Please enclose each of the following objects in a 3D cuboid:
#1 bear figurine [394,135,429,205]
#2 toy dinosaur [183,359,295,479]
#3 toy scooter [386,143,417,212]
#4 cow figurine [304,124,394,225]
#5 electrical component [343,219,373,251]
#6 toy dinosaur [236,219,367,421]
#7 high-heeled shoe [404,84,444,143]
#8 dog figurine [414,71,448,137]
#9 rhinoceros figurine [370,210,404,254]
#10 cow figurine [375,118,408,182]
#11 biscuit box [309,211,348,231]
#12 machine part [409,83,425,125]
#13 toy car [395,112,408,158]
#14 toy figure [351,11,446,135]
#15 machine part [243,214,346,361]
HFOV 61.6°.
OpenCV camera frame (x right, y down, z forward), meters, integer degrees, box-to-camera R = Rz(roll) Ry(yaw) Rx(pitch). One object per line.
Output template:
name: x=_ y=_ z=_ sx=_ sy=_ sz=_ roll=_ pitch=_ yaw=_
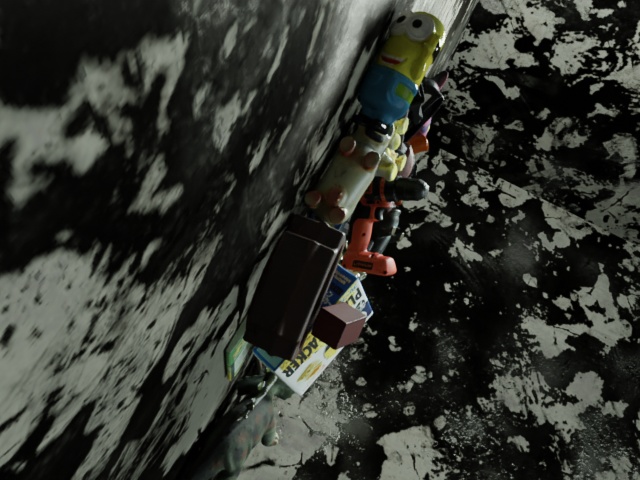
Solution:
bear figurine: x=0.201 y=-0.191 z=1.356 sx=0.132 sy=0.120 sz=0.195 roll=-28 pitch=142 yaw=-1
toy dinosaur: x=-0.170 y=0.391 z=1.095 sx=0.405 sy=0.131 sz=0.192 roll=-45 pitch=150 yaw=-57
toy scooter: x=0.144 y=-0.125 z=1.166 sx=0.184 sy=0.135 sz=0.075 roll=-42 pitch=-141 yaw=18
cow figurine: x=0.055 y=-0.113 z=0.843 sx=0.195 sy=0.085 sz=0.127 roll=-59 pitch=175 yaw=-2
electrical component: x=0.067 y=-0.019 z=1.209 sx=0.075 sy=0.119 sz=0.047 roll=-55 pitch=171 yaw=-36
toy dinosaur: x=-0.029 y=0.152 z=1.095 sx=0.471 sy=0.105 sz=0.198 roll=-65 pitch=152 yaw=-5
high-heeled shoe: x=0.188 y=-0.215 z=1.176 sx=0.086 sy=0.145 sz=0.248 roll=1 pitch=105 yaw=-42
dog figurine: x=0.252 y=-0.348 z=1.390 sx=0.191 sy=0.109 sz=0.219 roll=-51 pitch=165 yaw=-58
rhinoceros figurine: x=0.136 y=-0.024 z=1.270 sx=0.073 sy=0.112 sz=0.190 roll=11 pitch=100 yaw=-54
cow figurine: x=0.099 y=-0.187 z=0.931 sx=0.068 sy=0.098 sz=0.167 roll=-52 pitch=150 yaw=-37
biscuit box: x=-0.002 y=-0.003 z=0.964 sx=0.202 sy=0.059 sz=0.063 roll=-63 pitch=174 yaw=7
machine part: x=0.147 y=-0.260 z=0.856 sx=0.084 sy=0.039 sz=0.138 roll=-69 pitch=150 yaw=-51
toy car: x=0.137 y=-0.227 z=0.987 sx=0.089 sy=0.053 sz=0.201 roll=-91 pitch=-178 yaw=-47
toy figure: x=0.112 y=-0.240 z=0.771 sx=0.180 sy=0.082 sz=0.089 roll=-65 pitch=171 yaw=10
machine part: x=-0.036 y=0.070 z=0.807 sx=0.201 sy=0.087 sz=0.201 roll=72 pitch=41 yaw=-84
